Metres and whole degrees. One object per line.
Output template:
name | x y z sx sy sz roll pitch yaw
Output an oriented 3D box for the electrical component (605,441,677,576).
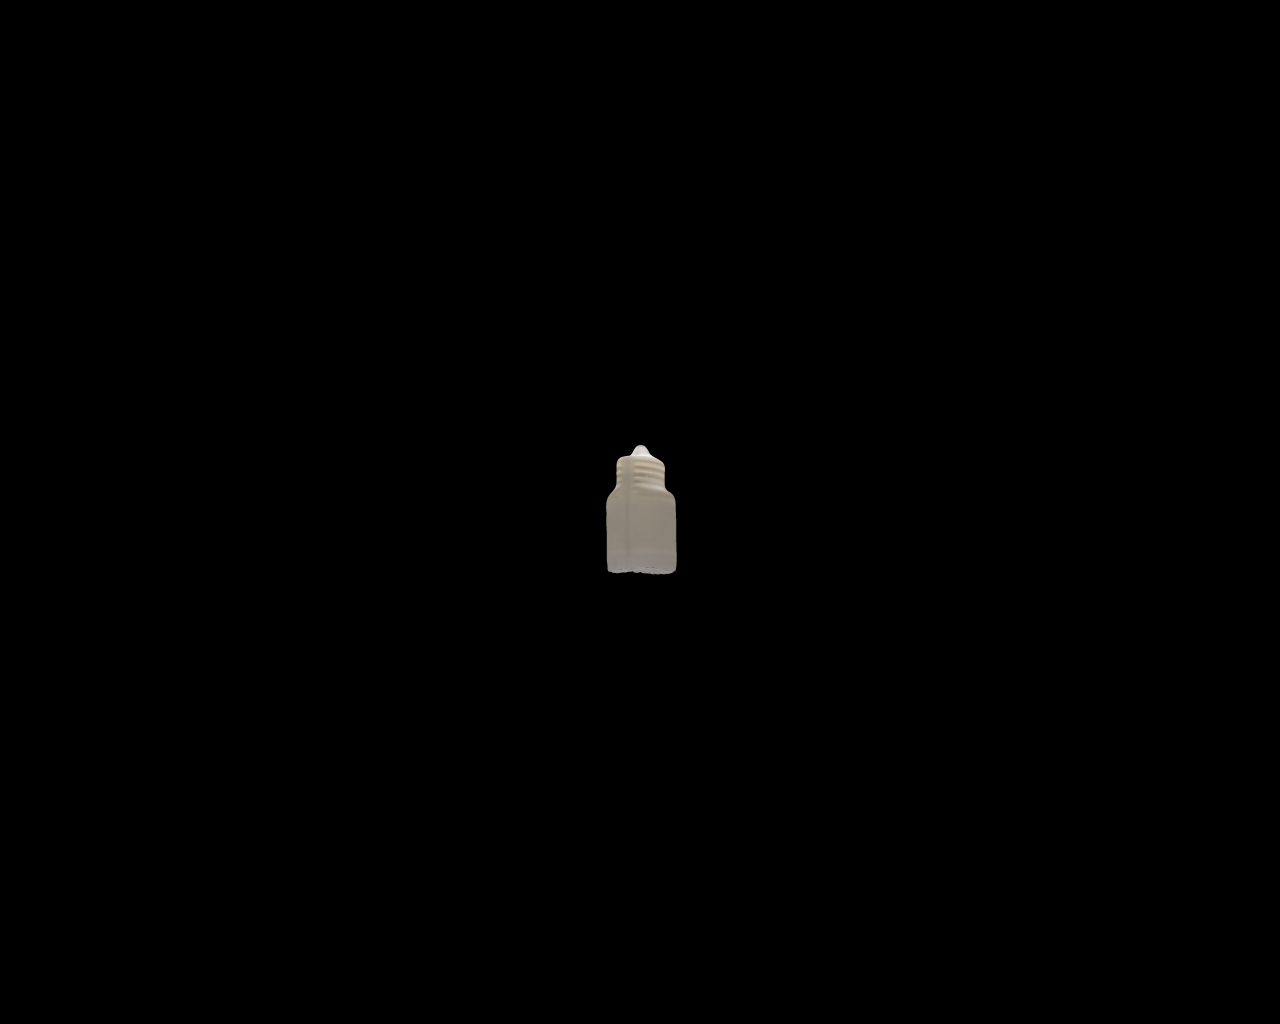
electrical component | 0.001 -0.003 0.650 0.043 0.081 0.043 0 -7 0
